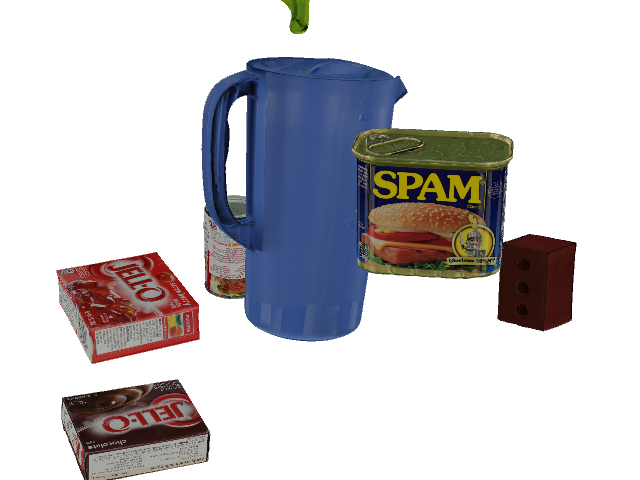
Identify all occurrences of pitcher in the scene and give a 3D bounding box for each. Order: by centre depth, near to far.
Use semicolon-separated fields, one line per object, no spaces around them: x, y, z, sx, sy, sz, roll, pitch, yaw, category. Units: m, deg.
-0.017;-0.039;0.944;0.149;0.243;0.144;9;17;14;pitcher

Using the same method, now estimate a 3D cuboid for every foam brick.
0.201;0.038;0.993;0.053;0.078;0.051;13;20;41;foam brick

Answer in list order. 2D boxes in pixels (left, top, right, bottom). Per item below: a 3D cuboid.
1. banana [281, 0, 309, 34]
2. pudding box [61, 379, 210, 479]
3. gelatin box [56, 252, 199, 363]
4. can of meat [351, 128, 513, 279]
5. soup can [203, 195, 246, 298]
-0.075;-0.181;0.670;0.198;0.069;0.037;20;-34;30;banana
-0.164;0.168;0.946;0.113;0.039;0.090;-8;26;-24;pudding box
-0.129;0.042;0.710;0.073;0.030;0.089;-11;28;-23;gelatin box
0.072;-0.024;0.699;0.102;0.084;0.057;4;25;10;can of meat
-0.101;0.007;1.232;0.068;0.102;0.068;2;26;-1;soup can
